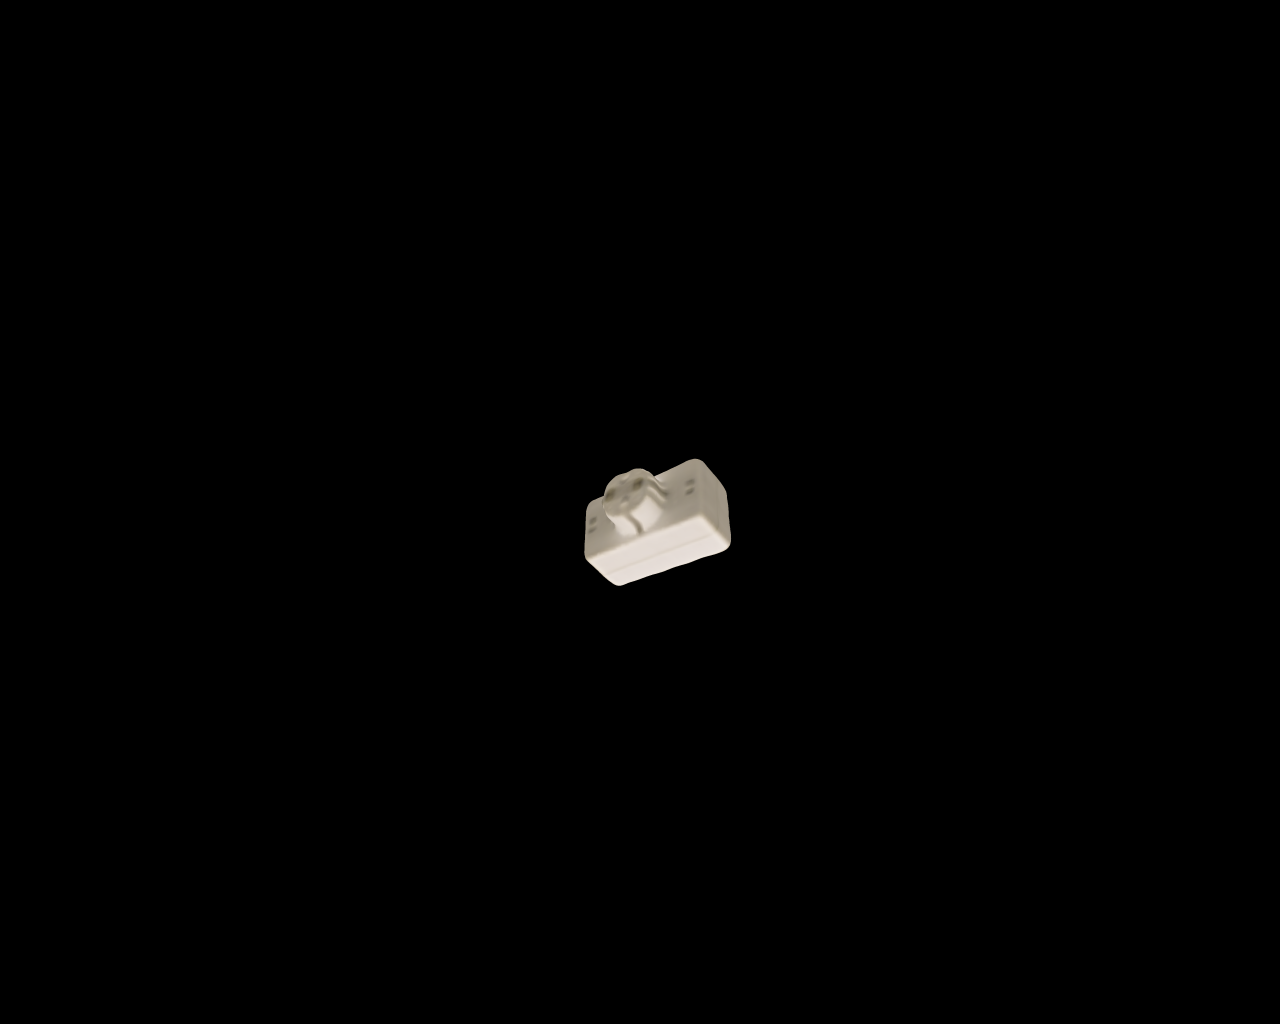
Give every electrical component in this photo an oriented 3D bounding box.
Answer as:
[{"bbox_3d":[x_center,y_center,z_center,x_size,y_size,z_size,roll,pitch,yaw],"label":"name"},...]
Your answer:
[{"bbox_3d":[0.001,-0.003,0.650,0.083,0.047,0.075,-22,-45,24],"label":"electrical component"}]
